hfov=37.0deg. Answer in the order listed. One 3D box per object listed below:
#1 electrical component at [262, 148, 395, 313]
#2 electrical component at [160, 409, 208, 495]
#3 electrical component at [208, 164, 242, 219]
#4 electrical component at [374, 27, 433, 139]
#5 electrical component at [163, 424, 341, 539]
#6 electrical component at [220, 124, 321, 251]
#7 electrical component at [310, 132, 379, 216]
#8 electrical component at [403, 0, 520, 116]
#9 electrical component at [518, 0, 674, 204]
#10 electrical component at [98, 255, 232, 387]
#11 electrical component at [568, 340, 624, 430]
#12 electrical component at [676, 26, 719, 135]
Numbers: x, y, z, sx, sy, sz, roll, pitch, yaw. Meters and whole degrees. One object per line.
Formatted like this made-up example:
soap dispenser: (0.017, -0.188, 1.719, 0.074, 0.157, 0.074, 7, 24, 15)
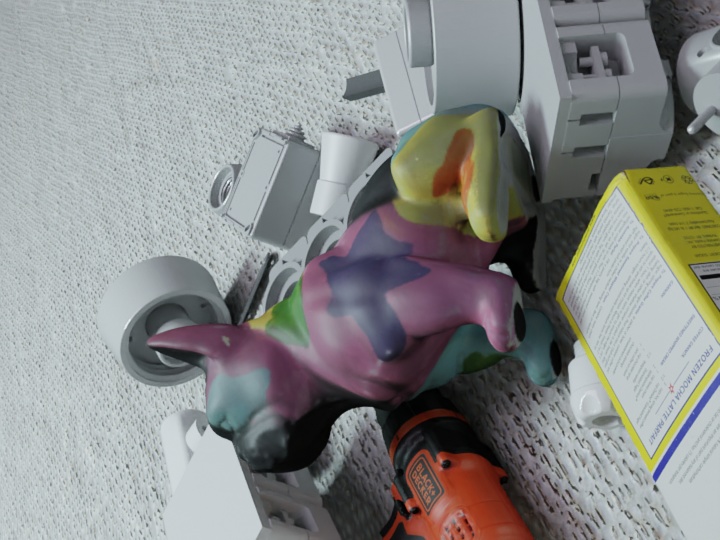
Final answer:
electrical component: (0.000, 0.000, 0.738, 0.150, 0.062, 0.089, -44, 42, 35)
electrical component: (-0.126, 0.143, 0.868, 0.079, 0.043, 0.077, -53, 37, 26)
electrical component: (-0.094, -0.061, 0.911, 0.048, 0.055, 0.066, -30, 51, 45)
electrical component: (0.059, -0.128, 0.726, 0.076, 0.047, 0.083, -24, 57, 20)
electrical component: (-0.067, 0.163, 0.664, 0.089, 0.062, 0.150, -62, 23, 10)
electrical component: (-0.058, -0.068, 0.856, 0.062, 0.061, 0.096, 32, 101, 56)
electrical component: (-0.014, -0.067, 0.812, 0.044, 0.044, 0.065, 16, 92, 57)
electrical component: (0.058, -0.145, 0.649, 0.108, 0.060, 0.108, 175, 90, -90)
electrical component: (0.123, -0.125, 0.594, 0.089, 0.062, 0.150, 86, 179, -58)
electrical component: (-0.161, 0.049, 0.911, 0.108, 0.108, 0.060, -60, 40, 16)
electrical component: (0.125, 0.049, 0.557, 0.035, 0.035, 0.061, -33, 47, 44)
electrical component: (0.185, -0.088, 0.508, 0.079, 0.044, 0.077, -42, 23, -26)
